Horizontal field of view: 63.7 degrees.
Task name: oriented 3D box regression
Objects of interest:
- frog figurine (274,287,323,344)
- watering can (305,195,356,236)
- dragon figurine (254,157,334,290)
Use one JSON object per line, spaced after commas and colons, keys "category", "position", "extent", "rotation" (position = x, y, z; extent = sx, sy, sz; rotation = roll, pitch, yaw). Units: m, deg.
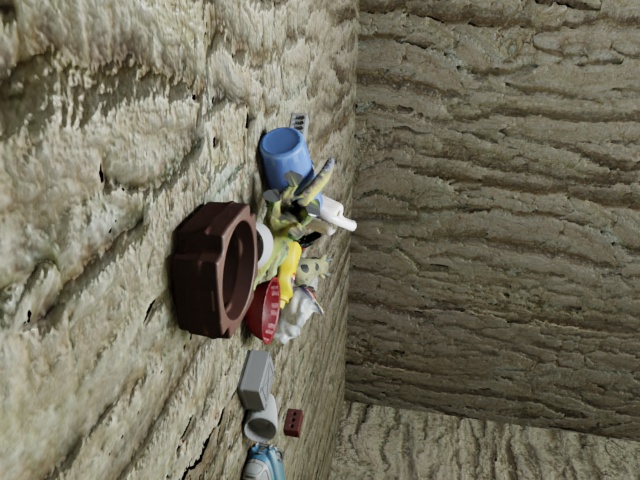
{"category": "frog figurine", "position": [-0.083, 0.216, 1.496], "extent": [0.160, 0.120, 0.139], "rotation": [-33, 33, -14]}
{"category": "watering can", "position": [0.005, -0.077, 1.524], "extent": [0.225, 0.104, 0.347], "rotation": [24, 3, 8]}
{"category": "dragon figurine", "position": [-0.081, -0.021, 1.185], "extent": [0.122, 0.237, 0.418], "rotation": [33, 40, 7]}
